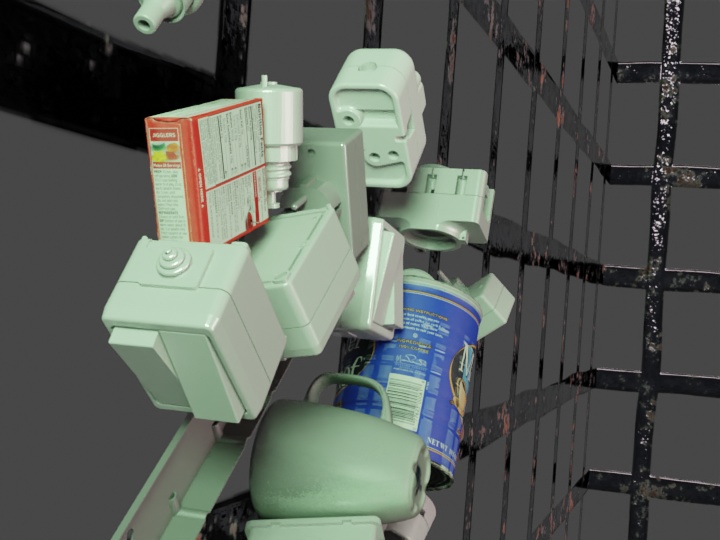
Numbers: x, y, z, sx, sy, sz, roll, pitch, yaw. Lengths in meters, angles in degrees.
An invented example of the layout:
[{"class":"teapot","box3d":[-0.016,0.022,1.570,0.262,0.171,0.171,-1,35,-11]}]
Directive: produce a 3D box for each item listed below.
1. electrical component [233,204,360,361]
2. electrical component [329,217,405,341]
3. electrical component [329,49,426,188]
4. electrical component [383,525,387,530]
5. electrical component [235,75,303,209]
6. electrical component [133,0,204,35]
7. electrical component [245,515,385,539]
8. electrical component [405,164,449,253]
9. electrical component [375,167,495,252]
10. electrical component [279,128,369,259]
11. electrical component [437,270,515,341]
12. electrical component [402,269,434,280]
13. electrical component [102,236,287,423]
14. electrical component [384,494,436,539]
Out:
[{"class":"electrical component","box3d":[-0.042,0.007,0.641,0.061,0.062,0.096,67,30,-29]},{"class":"electrical component","box3d":[0.000,0.000,0.781,0.062,0.061,0.096,33,63,-69]},{"class":"electrical component","box3d":[0.016,-0.117,0.817,0.059,0.054,0.095,-68,154,-43]},{"class":"electrical component","box3d":[-0.010,0.192,0.825,0.065,0.044,0.044,1,93,-66]},{"class":"electrical component","box3d":[-0.054,-0.076,0.640,0.040,0.040,0.078,-26,118,-69]},{"class":"electrical component","box3d":[-0.093,-0.138,0.524,0.035,0.035,0.061,73,30,-47]},{"class":"electrical component","box3d":[-0.026,0.206,0.691,0.048,0.100,0.099,-83,166,-52]},{"class":"electrical component","box3d":[0.063,-0.052,0.984,0.043,0.043,0.081,65,34,-55]},{"class":"electrical component","box3d":[0.064,-0.051,0.915,0.050,0.089,0.055,50,47,-63]},{"class":"electrical component","box3d":[-0.029,-0.044,0.708,0.075,0.047,0.083,-49,139,-61]},{"class":"electrical component","box3d":[0.095,0.033,1.063,0.075,0.083,0.047,48,34,-10]},{"class":"electrical component","box3d":[0.047,0.074,0.946,0.074,0.052,0.138,42,55,-66]},{"class":"electrical component","box3d":[-0.084,0.029,0.539,0.096,0.062,0.061,73,28,-47]},{"class":"electrical component","box3d":[0.033,0.221,0.935,0.047,0.055,0.055,-60,149,-45]}]
